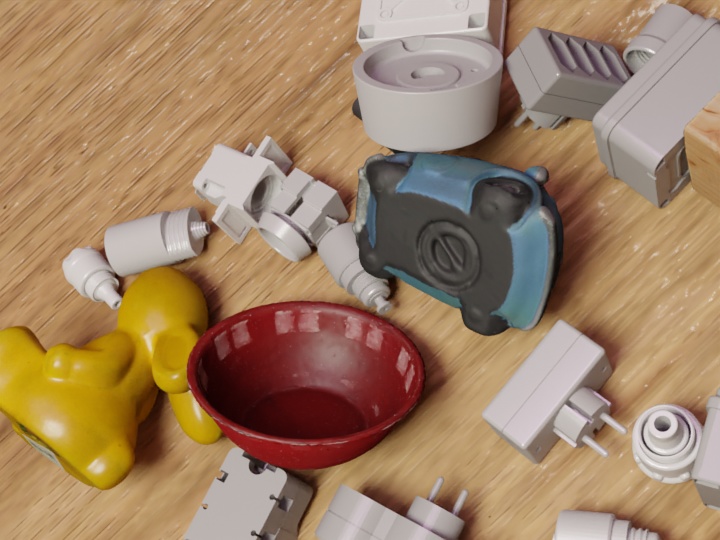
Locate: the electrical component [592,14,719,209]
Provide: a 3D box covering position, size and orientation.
[{"bbox_3d":[0.220,-0.109,0.740,0.113,0.078,0.057,-45,63,-3],"label":"electrical component"}]

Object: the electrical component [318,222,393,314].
[{"bbox_3d":[0.000,0.000,0.797,0.040,0.040,0.078,-35,60,3],"label":"electrical component"}]

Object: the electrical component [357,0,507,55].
[{"bbox_3d":[0.060,-0.217,0.862,0.109,0.056,0.108,-1,67,21],"label":"electrical component"}]

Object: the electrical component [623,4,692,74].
[{"bbox_3d":[0.221,-0.166,0.787,0.040,0.040,0.046,27,74,29],"label":"electrical component"}]

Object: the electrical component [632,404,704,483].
[{"bbox_3d":[0.190,0.103,0.666,0.048,0.062,0.048,-8,65,18],"label":"electrical component"}]

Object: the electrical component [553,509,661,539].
[{"bbox_3d":[0.155,0.170,0.662,0.078,0.040,0.040,1,68,21],"label":"electrical component"}]

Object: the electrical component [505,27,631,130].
[{"bbox_3d":[0.143,-0.128,0.786,0.075,0.083,0.047,-48,50,41],"label":"electrical component"}]

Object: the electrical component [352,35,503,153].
[{"bbox_3d":[0.051,-0.124,0.786,0.108,0.060,0.108,-4,33,2],"label":"electrical component"}]

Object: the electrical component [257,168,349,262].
[{"bbox_3d":[-0.046,-0.040,0.831,0.066,0.048,0.055,31,73,29],"label":"electrical component"}]

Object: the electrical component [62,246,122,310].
[{"bbox_3d":[-0.215,0.009,0.879,0.035,0.035,0.061,-46,62,-3],"label":"electrical component"}]

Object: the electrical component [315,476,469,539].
[{"bbox_3d":[0.044,0.171,0.697,0.138,0.052,0.073,23,77,28],"label":"electrical component"}]

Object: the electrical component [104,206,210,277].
[{"bbox_3d":[-0.159,-0.025,0.868,0.081,0.043,0.043,-14,63,15],"label":"electrical component"}]

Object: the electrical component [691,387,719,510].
[{"bbox_3d":[0.251,0.117,0.610,0.109,0.109,0.056,13,75,25],"label":"electrical component"}]

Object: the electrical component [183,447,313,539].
[{"bbox_3d":[-0.078,0.177,0.739,0.050,0.055,0.089,21,76,28],"label":"electrical component"}]

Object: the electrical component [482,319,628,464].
[{"bbox_3d":[0.137,0.091,0.700,0.076,0.047,0.083,37,84,29],"label":"electrical component"}]

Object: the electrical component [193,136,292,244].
[{"bbox_3d":[-0.095,-0.068,0.864,0.064,0.042,0.081,25,77,32],"label":"electrical component"}]
